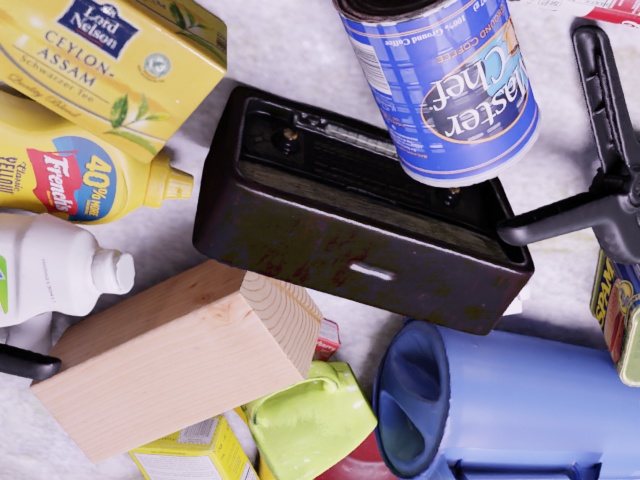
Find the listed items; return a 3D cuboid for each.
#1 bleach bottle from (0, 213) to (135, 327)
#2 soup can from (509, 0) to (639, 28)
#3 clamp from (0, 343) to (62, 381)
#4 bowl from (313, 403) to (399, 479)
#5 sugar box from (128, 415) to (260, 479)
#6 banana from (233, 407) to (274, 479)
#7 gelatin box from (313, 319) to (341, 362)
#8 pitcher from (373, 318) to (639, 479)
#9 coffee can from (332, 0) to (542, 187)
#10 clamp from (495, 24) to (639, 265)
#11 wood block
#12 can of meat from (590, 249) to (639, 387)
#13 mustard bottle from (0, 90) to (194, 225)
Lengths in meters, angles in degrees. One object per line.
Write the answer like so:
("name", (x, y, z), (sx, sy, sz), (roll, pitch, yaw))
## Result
("bleach bottle", (-0.253, 0.027, 0.779), (0.251, 0.068, 0.102), (1, 124, 16))
("soup can", (0.176, -0.176, 0.683), (0.102, 0.068, 0.069), (9, 128, -11))
("clamp", (-0.282, 0.068, 0.855), (0.172, 0.120, 0.039), (-18, 167, 28))
("bowl", (0.057, 0.202, 0.996), (0.162, 0.055, 0.162), (-2, 130, -2))
("sugar box", (-0.105, 0.233, 1.005), (0.093, 0.048, 0.176), (-1, 135, 22))
("banana", (-0.059, 0.171, 0.975), (0.069, 0.037, 0.198), (-11, 130, 4))
("gelatin box", (-0.039, 0.089, 0.912), (0.089, 0.030, 0.073), (24, 124, -22))
("pitcher", (0.177, 0.150, 0.893), (0.242, 0.145, 0.149), (9, 85, -21))
("coffee can", (0.079, -0.119, 0.695), (0.103, 0.103, 0.140), (-18, 132, 11))
("clamp", (0.220, -0.050, 0.785), (0.209, 0.036, 0.164), (21, 86, -39))
("wood block", (-0.113, 0.088, 0.845), (0.206, 0.090, 0.090), (-25, 112, 23))
("can of meat", (0.264, 0.057, 0.872), (0.057, 0.084, 0.102), (-4, 130, -2))
("mustard bottle", (-0.186, -0.055, 0.764), (0.191, 0.058, 0.096), (10, 130, -13))
